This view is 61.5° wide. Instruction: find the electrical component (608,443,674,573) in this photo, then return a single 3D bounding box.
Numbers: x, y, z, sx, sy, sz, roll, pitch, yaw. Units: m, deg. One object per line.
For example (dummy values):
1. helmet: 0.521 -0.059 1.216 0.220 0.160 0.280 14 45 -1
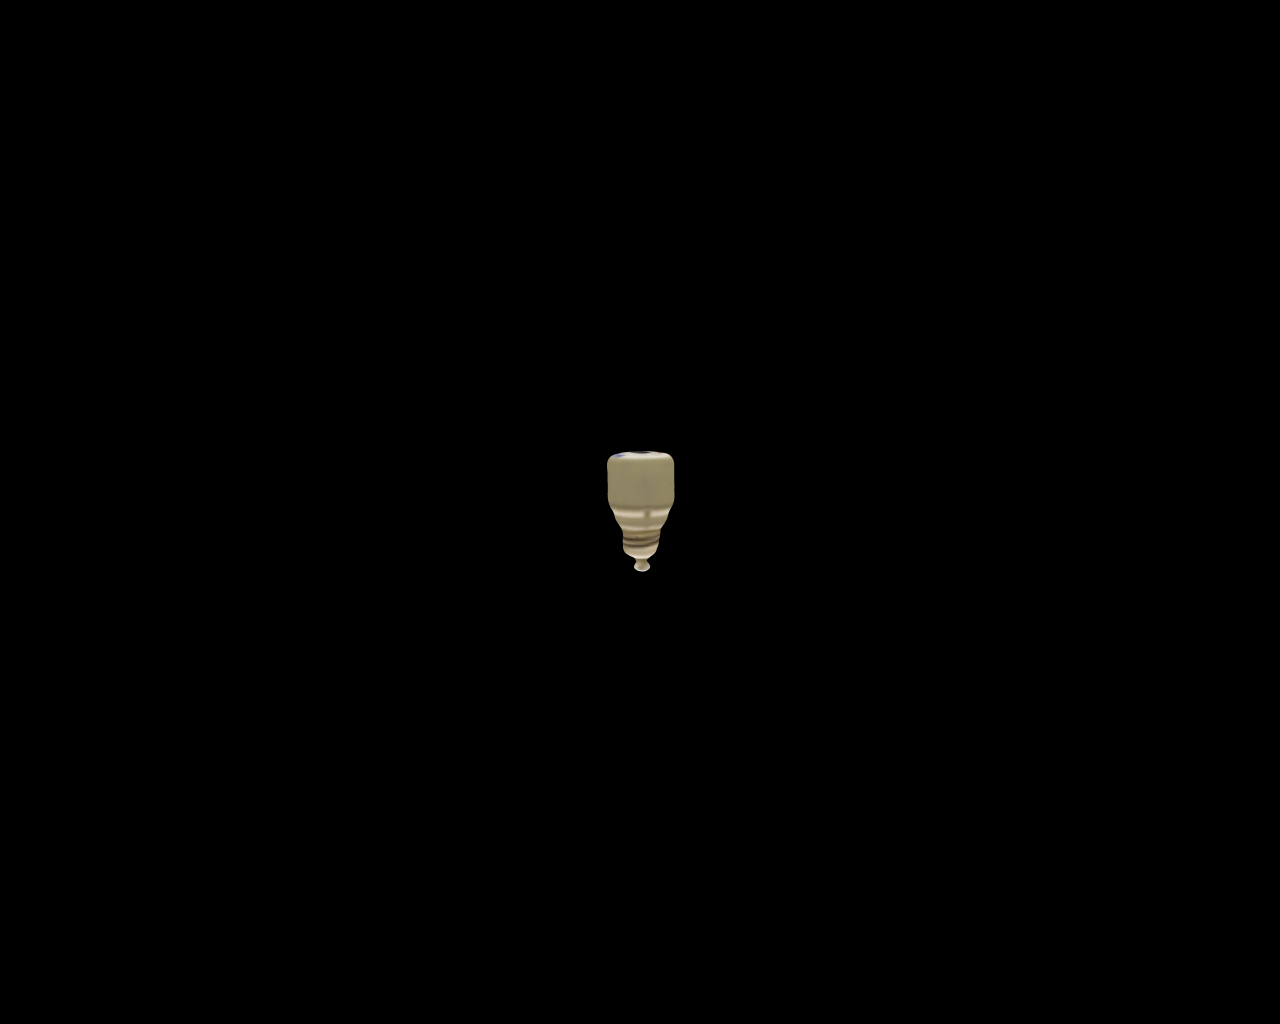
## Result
1. electrical component: 0.001 -0.003 0.650 0.040 0.078 0.040 0 9 0
